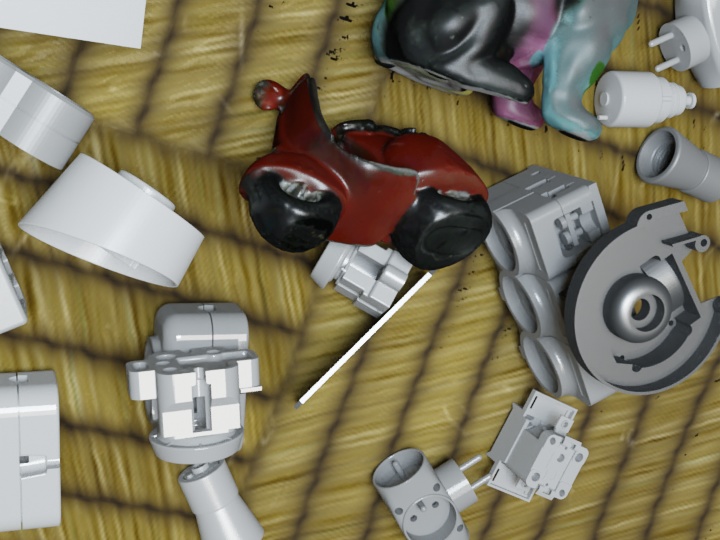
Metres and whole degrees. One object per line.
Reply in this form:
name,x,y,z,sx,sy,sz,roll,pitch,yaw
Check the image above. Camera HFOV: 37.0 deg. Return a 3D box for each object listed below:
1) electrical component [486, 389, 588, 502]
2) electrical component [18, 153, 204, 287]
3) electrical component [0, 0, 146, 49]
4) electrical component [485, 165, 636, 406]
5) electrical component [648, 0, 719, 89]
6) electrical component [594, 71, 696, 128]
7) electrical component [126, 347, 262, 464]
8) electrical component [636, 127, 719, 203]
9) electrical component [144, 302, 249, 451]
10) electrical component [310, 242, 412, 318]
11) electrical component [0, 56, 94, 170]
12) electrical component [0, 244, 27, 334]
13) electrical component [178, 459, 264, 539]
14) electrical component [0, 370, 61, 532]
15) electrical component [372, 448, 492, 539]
electrical component,0.134,0.137,0.806,0.042,0.064,0.081,25,94,-21
electrical component,-0.147,-0.024,0.653,0.099,0.099,0.064,36,83,-23
electrical component,-0.171,-0.229,0.612,0.105,0.060,0.186,5,101,-20
electrical component,0.139,0.011,0.762,0.062,0.089,0.150,-26,110,-12
electrical component,0.245,-0.169,0.780,0.079,0.043,0.077,-25,110,-12
electrical component,0.208,-0.123,0.780,0.078,0.040,0.040,-2,104,-19
electrical component,-0.100,0.082,0.655,0.078,0.058,0.057,-5,102,-18
electrical component,0.246,-0.076,0.806,0.065,0.044,0.044,19,96,-27
electrical component,-0.110,0.071,0.710,0.059,0.054,0.095,0,103,-19
electrical component,0.000,0.000,0.729,0.055,0.066,0.048,30,75,-3
electrical component,-0.234,-0.097,0.627,0.138,0.052,0.073,33,91,-22
electrical component,-0.253,0.004,0.648,0.076,0.047,0.083,-22,109,-12
electrical component,-0.099,0.163,0.744,0.044,0.044,0.065,-25,104,-12
electrical component,-0.222,0.115,0.682,0.059,0.054,0.095,-2,104,-19
electrical component,0.061,0.166,0.796,0.079,0.044,0.077,-31,111,-5
